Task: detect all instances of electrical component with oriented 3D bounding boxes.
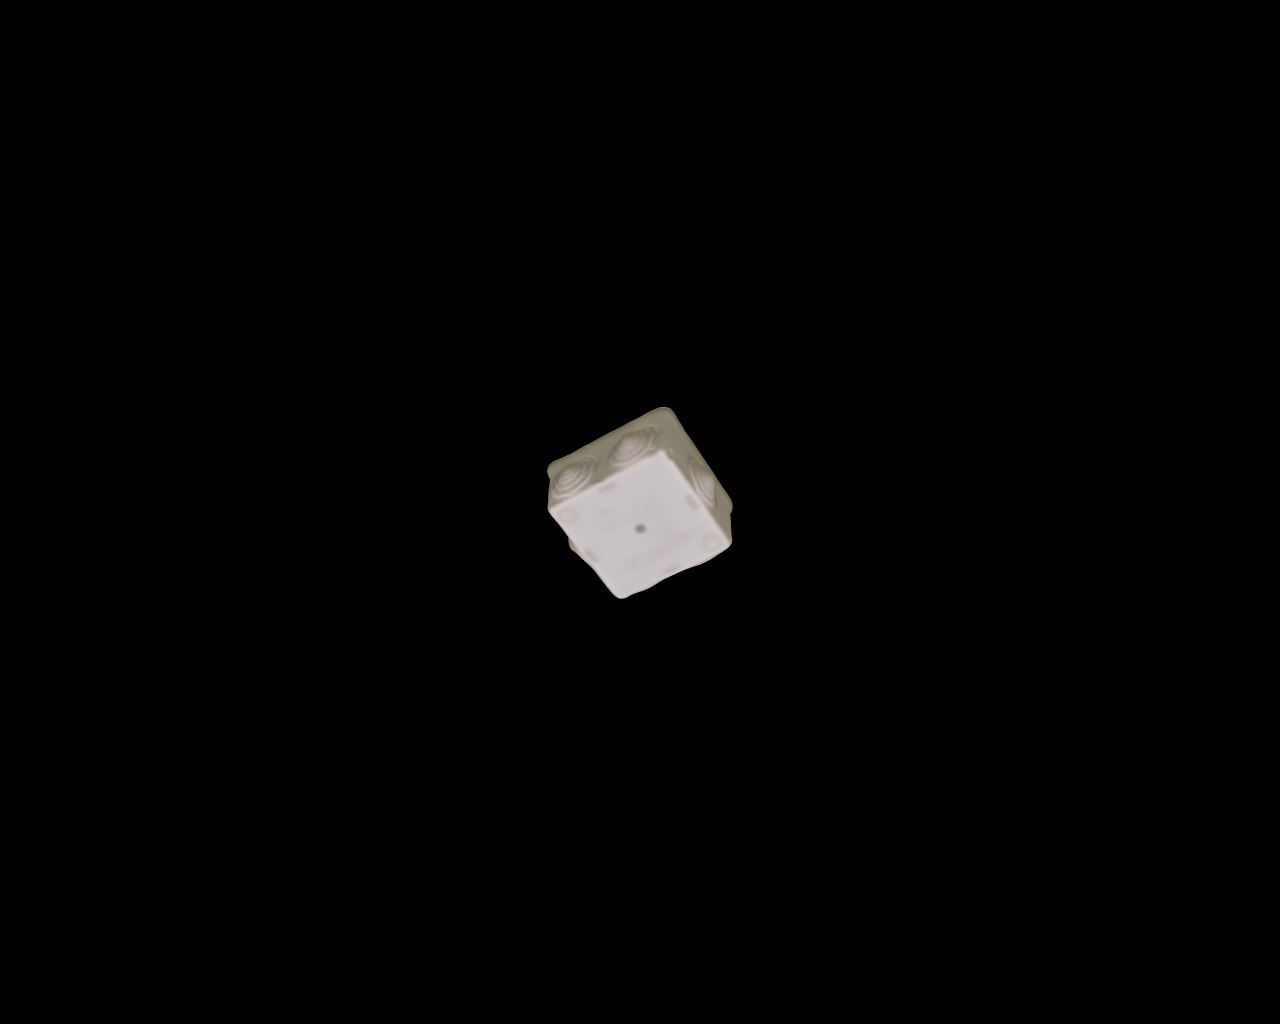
[{"bbox_3d":[0.001,-0.003,0.650,0.099,0.099,0.048,-26,30,17],"label":"electrical component"}]
